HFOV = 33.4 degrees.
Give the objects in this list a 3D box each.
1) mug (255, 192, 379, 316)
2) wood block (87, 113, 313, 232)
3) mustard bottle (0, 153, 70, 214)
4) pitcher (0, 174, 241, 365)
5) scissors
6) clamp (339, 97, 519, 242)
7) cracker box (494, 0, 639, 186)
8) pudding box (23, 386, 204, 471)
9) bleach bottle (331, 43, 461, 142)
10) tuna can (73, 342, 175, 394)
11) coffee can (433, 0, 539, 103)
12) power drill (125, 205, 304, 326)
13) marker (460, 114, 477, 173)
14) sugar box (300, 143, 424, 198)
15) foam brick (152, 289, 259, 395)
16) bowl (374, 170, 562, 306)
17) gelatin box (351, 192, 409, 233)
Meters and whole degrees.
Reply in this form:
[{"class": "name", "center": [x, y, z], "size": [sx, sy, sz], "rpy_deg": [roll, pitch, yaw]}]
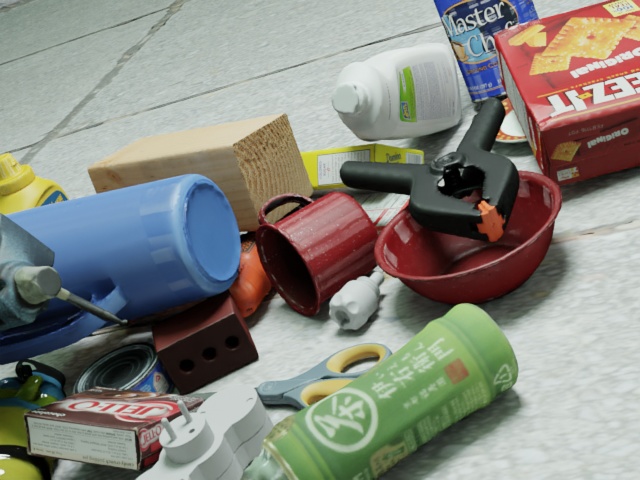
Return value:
[{"class": "mug", "center": [-0.006, 0.001, 0.966], "size": [0.081, 0.093, 0.117], "rpy_deg": [-31, 60, -25]}, {"class": "wood block", "center": [-0.123, -0.060, 1.078], "size": [0.207, 0.090, 0.090], "rpy_deg": [-5, 23, 38]}, {"class": "mustard bottle", "center": [-0.285, -0.004, 1.113], "size": [0.058, 0.191, 0.096], "rpy_deg": [-11, 28, 26]}, {"class": "pitcher", "center": [-0.200, 0.026, 0.963], "size": [0.243, 0.149, 0.144], "rpy_deg": [-14, -10, 25]}, {"class": "scissors", "center": [-0.023, 0.112, 0.866], "size": [0.202, 0.016, 0.096], "rpy_deg": [2, 34, 43]}, {"class": "clamp", "center": [0.120, -0.060, 0.914], "size": [0.164, 0.036, 0.210], "rpy_deg": [-28, 28, -6]}, {"class": "cracker box", "center": [0.266, -0.150, 1.009], "size": [0.164, 0.072, 0.213], "rpy_deg": [-15, 34, 6]}, {"class": "pudding box", "center": [-0.160, 0.146, 0.841], "size": [0.114, 0.039, 0.089], "rpy_deg": [-1, 6, 28]}, {"class": "bleach bottle", "center": [0.074, -0.153, 1.087], "size": [0.068, 0.102, 0.250], "rpy_deg": [-9, 3, 26]}, {"class": "tuna can", "center": [-0.174, 0.129, 0.946], "size": [0.086, 0.033, 0.086], "rpy_deg": [-20, 25, 10]}, {"class": "coffee can", "center": [0.191, -0.237, 1.182], "size": [0.103, 0.140, 0.103], "rpy_deg": [-22, 12, 5]}, {"class": "power drill", "center": [-0.112, 0.020, 1.073], "size": [0.188, 0.057, 0.184], "rpy_deg": [-11, 25, 28]}, {"class": "marker", "center": [0.160, -0.100, 1.110], "size": [0.020, 0.020, 0.121], "rpy_deg": [-12, 28, 24]}, {"class": "sugar box", "center": [0.010, -0.069, 1.105], "size": [0.177, 0.048, 0.093], "rpy_deg": [0, -2, 37]}, {"class": "foam brick", "center": [-0.100, 0.089, 0.936], "size": [0.078, 0.053, 0.051], "rpy_deg": [-27, 25, -3]}, {"class": "bowl", "center": [0.129, 0.006, 0.890], "size": [0.162, 0.055, 0.162], "rpy_deg": [-20, 26, 10]}, {"class": "gelatin box", "center": [0.052, -0.017, 1.033], "size": [0.089, 0.030, 0.073], "rpy_deg": [-4, 30, 37]}]
